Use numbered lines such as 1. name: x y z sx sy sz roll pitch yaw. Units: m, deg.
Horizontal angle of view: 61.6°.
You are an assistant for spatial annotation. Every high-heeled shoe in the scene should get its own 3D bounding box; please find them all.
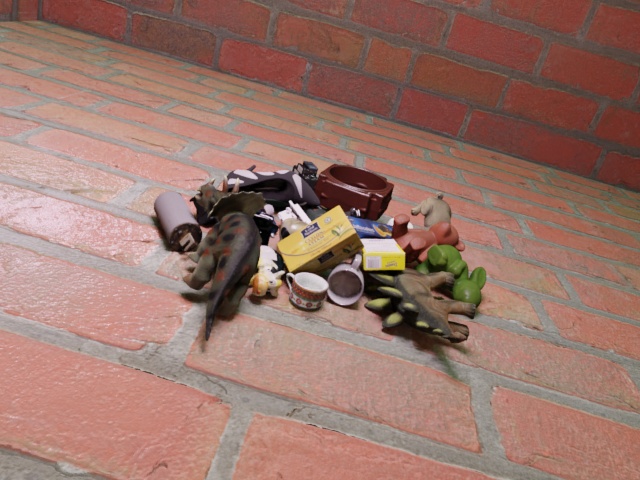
1. high-heeled shoe: -0.130 -0.126 1.434 0.249 0.086 0.145 26 44 8

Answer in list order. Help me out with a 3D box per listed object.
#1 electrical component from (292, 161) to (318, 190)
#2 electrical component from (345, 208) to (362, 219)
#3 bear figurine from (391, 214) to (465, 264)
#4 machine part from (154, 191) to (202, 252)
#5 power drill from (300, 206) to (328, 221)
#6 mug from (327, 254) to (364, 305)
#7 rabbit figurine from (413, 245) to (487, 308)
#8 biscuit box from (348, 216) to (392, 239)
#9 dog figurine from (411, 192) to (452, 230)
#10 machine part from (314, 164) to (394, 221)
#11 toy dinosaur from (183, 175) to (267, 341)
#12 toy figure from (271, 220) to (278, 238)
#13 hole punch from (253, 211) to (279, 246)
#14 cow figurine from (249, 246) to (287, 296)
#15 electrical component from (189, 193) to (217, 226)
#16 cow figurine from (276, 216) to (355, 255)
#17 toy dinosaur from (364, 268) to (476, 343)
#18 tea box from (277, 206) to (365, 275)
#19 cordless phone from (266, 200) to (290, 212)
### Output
1. electrical component: -0.047 -0.165 1.609 0.058 0.134 0.115 5 27 -28
2. electrical component: 0.076 -0.059 1.406 0.063 0.021 0.094 -11 -19 10
3. bear figurine: 0.286 -0.009 1.390 0.196 0.131 0.120 -15 58 -15
4. machine part: -0.331 -0.046 1.246 0.079 0.079 0.243 1 27 -30
5. power drill: 0.049 -0.055 1.514 0.207 0.085 0.232 -10 34 -33
6. mug: 0.061 0.078 1.197 0.081 0.109 0.107 20 13 0
7. rabbit figurine: 0.336 0.108 1.326 0.159 0.121 0.170 3 45 -41
8. biscuit box: 0.126 -0.012 1.409 0.202 0.059 0.063 9 43 -42
9. dog figurine: 0.347 -0.033 1.534 0.121 0.172 0.191 -2 21 -13
10. machine part: 0.099 -0.141 1.526 0.202 0.087 0.201 20 27 14
11. toy dinosaur: -0.173 0.013 1.060 0.131 0.192 0.405 23 21 -27
12. toy figure: -0.167 -0.042 1.354 0.154 0.058 0.064 6 65 -38
13. hole punch: -0.169 -0.021 1.258 0.142 0.115 0.092 17 16 1
14. cow figurine: -0.112 0.071 1.150 0.098 0.068 0.167 13 24 -21
15. electrical component: -0.267 -0.064 1.351 0.075 0.048 0.119 -25 86 -52
16. cow figurine: -0.003 -0.004 1.300 0.195 0.127 0.085 14 27 0
17. toy dinosaur: 0.201 0.116 1.201 0.199 0.105 0.472 6 15 -12
18. tea box: 0.001 0.012 1.194 0.098 0.170 0.068 59 4 40
19. cordless phone: -0.155 -0.148 1.597 0.146 0.088 0.184 7 15 -17
